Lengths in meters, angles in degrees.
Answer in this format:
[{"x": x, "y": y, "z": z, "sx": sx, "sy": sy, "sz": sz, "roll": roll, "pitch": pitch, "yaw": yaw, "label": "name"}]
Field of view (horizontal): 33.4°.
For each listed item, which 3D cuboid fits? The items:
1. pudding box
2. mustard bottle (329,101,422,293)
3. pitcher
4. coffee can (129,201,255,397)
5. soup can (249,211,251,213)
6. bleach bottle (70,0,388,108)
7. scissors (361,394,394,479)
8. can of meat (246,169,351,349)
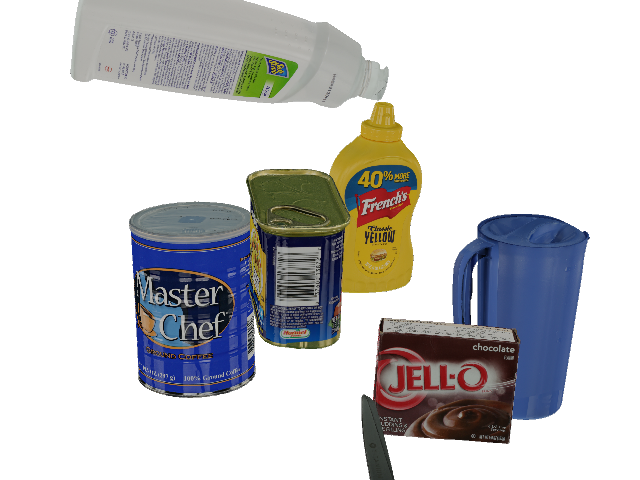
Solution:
[{"x": 0.100, "y": 0.113, "z": 0.862, "sx": 0.113, "sy": 0.090, "sz": 0.039, "roll": 3, "pitch": 19, "yaw": 2, "label": "pudding box"}, {"x": 0.054, "y": -0.044, "z": 1.074, "sx": 0.096, "sy": 0.192, "sz": 0.058, "roll": -2, "pitch": 21, "yaw": -20, "label": "mustard bottle"}, {"x": 0.246, "y": 0.096, "z": 1.327, "sx": 0.149, "sy": 0.243, "sz": 0.144, "roll": 7, "pitch": 19, "yaw": 17, "label": "pitcher"}, {"x": -0.106, "y": 0.047, "z": 0.902, "sx": 0.103, "sy": 0.140, "sz": 0.103, "roll": 0, "pitch": 17, "yaw": 0, "label": "coffee can"}, {"x": -0.091, "y": 0.025, "z": 1.264, "sx": 0.068, "sy": 0.102, "sz": 0.068, "roll": 0, "pitch": 25, "yaw": 0, "label": "soup can"}, {"x": -0.071, "y": -0.151, "z": 0.868, "sx": 0.250, "sy": 0.068, "sz": 0.103, "roll": 12, "pitch": -29, "yaw": -10, "label": "bleach bottle"}, {"x": 0.056, "y": 0.157, "z": 0.603, "sx": 0.096, "sy": 0.016, "sz": 0.201, "roll": 10, "pitch": 31, "yaw": 6, "label": "scissors"}, {"x": -0.016, "y": 0.011, "z": 0.682, "sx": 0.057, "sy": 0.084, "sz": 0.102, "roll": -1, "pitch": 23, "yaw": -9, "label": "can of meat"}]
